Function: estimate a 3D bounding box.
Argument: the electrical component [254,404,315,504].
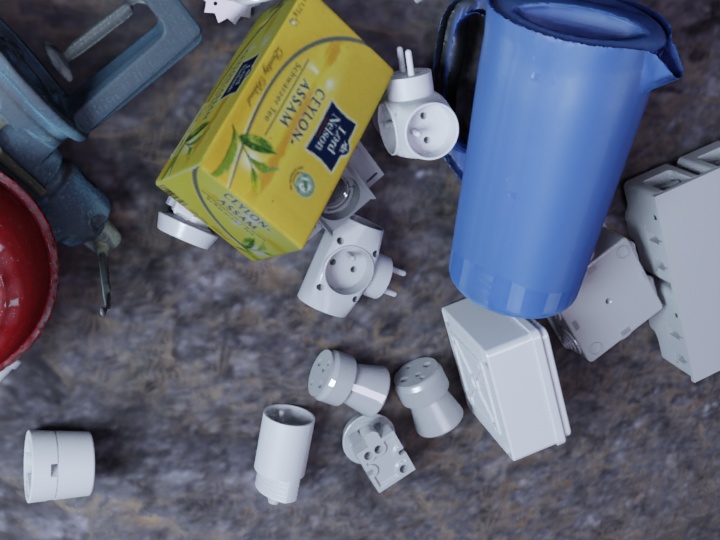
[{"bbox_3d":[-0.066,0.158,0.899,0.043,0.043,0.081,5,106,-21],"label":"electrical component"}]

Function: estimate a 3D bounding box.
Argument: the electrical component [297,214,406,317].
[{"bbox_3d":[0.000,0.000,0.868,0.079,0.044,0.077,20,100,-24],"label":"electrical component"}]

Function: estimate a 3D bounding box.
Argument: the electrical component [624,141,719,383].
[{"bbox_3d":[0.310,-0.009,0.963,0.105,0.060,0.186,-24,114,-10],"label":"electrical component"}]

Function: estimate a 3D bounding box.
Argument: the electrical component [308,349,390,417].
[{"bbox_3d":[-0.009,0.094,0.896,0.055,0.045,0.045,21,100,-24],"label":"electrical component"}]

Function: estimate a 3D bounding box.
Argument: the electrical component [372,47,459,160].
[{"bbox_3d":[0.038,-0.130,0.820,0.044,0.077,0.079,-15,112,-13],"label":"electrical component"}]

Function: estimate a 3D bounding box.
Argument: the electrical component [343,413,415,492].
[{"bbox_3d":[0.013,0.151,0.917,0.048,0.055,0.066,-32,115,-7],"label":"electrical component"}]

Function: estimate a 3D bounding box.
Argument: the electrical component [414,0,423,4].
[{"bbox_3d":[0.058,-0.233,0.795,0.064,0.081,0.042,-27,116,23],"label":"electrical component"}]

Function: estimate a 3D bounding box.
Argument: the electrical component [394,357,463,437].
[{"bbox_3d":[0.058,0.109,0.925,0.045,0.045,0.055,-30,114,-8],"label":"electrical component"}]

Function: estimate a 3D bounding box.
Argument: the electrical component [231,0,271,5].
[{"bbox_3d":[-0.039,-0.205,0.662,0.095,0.054,0.059,-18,113,-13],"label":"electrical component"}]

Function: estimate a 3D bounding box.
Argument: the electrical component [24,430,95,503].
[{"bbox_3d":[-0.233,0.151,0.834,0.047,0.055,0.055,1,107,-24],"label":"electrical component"}]

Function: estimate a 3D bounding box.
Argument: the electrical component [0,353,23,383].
[{"bbox_3d":[-0.291,0.028,0.742,0.109,0.108,0.056,41,94,-26],"label":"electrical component"}]

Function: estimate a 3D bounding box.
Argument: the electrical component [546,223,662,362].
[{"bbox_3d":[0.206,0.020,0.944,0.100,0.048,0.099,-36,115,-5],"label":"electrical component"}]

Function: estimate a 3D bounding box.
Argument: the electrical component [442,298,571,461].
[{"bbox_3d":[0.121,0.085,0.904,0.056,0.108,0.108,-21,113,-9],"label":"electrical component"}]

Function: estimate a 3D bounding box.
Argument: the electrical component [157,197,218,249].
[{"bbox_3d":[-0.123,-0.049,0.810,0.066,0.048,0.055,23,91,-24],"label":"electrical component"}]

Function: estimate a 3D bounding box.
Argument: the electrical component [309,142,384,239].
[{"bbox_3d":[-0.028,-0.066,0.825,0.081,0.064,0.042,-41,129,-2],"label":"electrical component"}]
